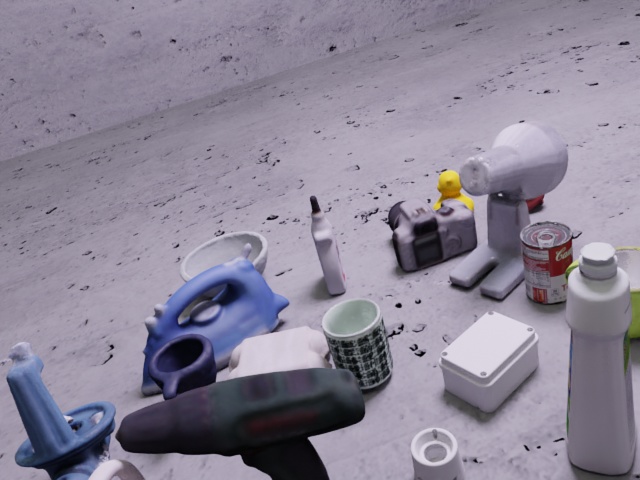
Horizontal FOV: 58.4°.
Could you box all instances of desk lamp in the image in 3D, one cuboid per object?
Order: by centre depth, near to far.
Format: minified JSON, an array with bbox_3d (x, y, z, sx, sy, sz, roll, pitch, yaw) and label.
[{"bbox_3d":[0.286,-0.056,0.879,0.204,0.214,0.117,-36,35,-31],"label":"desk lamp"}]

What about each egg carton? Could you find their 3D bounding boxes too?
[{"bbox_3d":[-0.055,0.179,0.791,0.150,0.069,0.107,-13,29,5],"label":"egg carton"}]

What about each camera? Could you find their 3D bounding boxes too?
[{"bbox_3d":[0.182,-0.032,1.006,0.143,0.101,0.136,-19,29,-6],"label":"camera"}]

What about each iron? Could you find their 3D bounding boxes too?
[{"bbox_3d":[-0.183,0.117,0.888,0.259,0.142,0.118,-32,33,-26],"label":"iron"}]

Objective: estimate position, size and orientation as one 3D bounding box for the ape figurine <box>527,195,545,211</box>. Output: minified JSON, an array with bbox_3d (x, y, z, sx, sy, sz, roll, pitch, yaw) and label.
[{"bbox_3d":[0.364,-0.101,1.043,0.076,0.092,0.077,-24,30,-14],"label":"ape figurine"}]

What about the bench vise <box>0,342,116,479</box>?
[{"bbox_3d":[-0.292,0.231,0.665,0.122,0.220,0.206,-32,33,-26],"label":"bench vise"}]

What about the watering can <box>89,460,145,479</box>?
[{"bbox_3d":[-0.180,0.290,0.532,0.173,0.194,0.100,-17,29,-2],"label":"watering can"}]

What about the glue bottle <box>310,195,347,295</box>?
[{"bbox_3d":[0.009,0.003,0.957,0.037,0.173,0.078,-14,29,4],"label":"glue bottle"}]

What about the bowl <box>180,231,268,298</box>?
[{"bbox_3d":[-0.167,0.057,1.053,0.167,0.075,0.167,-12,29,7],"label":"bowl"}]

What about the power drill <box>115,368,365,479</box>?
[{"bbox_3d":[-0.057,0.221,0.577,0.229,0.209,0.075,-19,29,-5],"label":"power drill"}]

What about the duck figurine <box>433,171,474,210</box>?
[{"bbox_3d":[0.248,-0.087,1.083,0.077,0.086,0.104,-10,30,11],"label":"duck figurine"}]

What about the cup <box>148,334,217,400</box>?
[{"bbox_3d":[-0.181,0.201,0.791,0.091,0.095,0.117,-12,29,7],"label":"cup"}]
